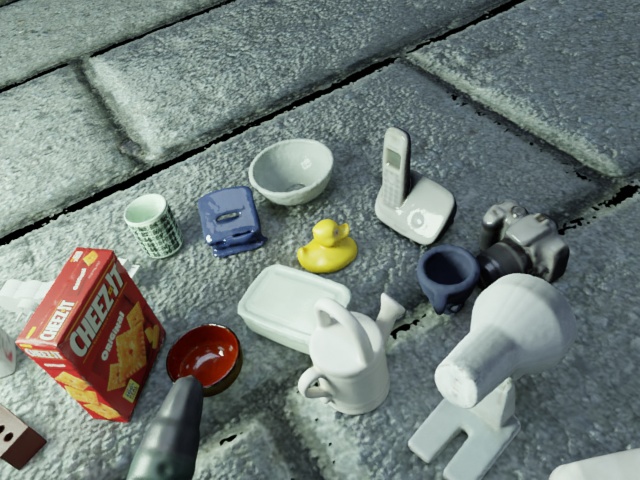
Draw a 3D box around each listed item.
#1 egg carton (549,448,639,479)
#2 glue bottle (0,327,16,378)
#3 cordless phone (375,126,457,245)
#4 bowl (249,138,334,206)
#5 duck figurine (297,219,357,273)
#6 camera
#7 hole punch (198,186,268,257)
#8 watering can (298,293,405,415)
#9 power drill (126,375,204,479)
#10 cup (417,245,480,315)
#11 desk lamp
[{"bbox_3d":[0.345,0.296,0.645,0.150,0.069,0.107,-13,46,0],"label":"egg carton"},{"bbox_3d":[-0.542,0.145,0.905,0.037,0.173,0.078,-25,47,-11],"label":"glue bottle"},{"bbox_3d":[0.159,-0.093,0.968,0.147,0.185,0.094,32,61,34],"label":"cordless phone"},{"bbox_3d":[-0.050,-0.120,1.115,0.167,0.075,0.167,-6,47,7],"label":"bowl"},{"bbox_3d":[0.009,0.003,0.979,0.104,0.086,0.077,-17,46,-4],"label":"duck figurine"},{"bbox_3d":[0.295,0.012,0.899,0.137,0.101,0.142,-29,48,-15],"label":"camera"},{"bbox_3d":[-0.161,-0.035,1.047,0.108,0.091,0.101,-15,46,-2],"label":"hole punch"},{"bbox_3d":[0.041,0.140,0.770,0.100,0.194,0.173,16,53,25],"label":"watering can"},{"bbox_3d":[-0.162,0.301,0.653,0.075,0.209,0.230,4,49,16],"label":"power drill"},{"bbox_3d":[0.191,0.079,0.862,0.091,0.095,0.118,7,50,19],"label":"cup"},{"bbox_3d":[0.205,0.169,0.693,0.117,0.214,0.203,31,60,34],"label":"desk lamp"}]
